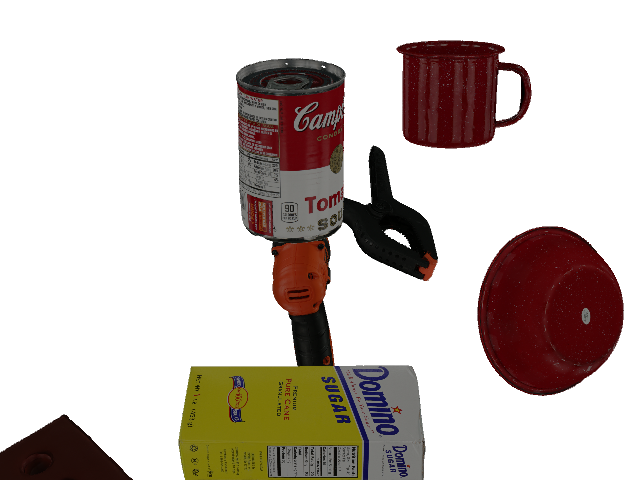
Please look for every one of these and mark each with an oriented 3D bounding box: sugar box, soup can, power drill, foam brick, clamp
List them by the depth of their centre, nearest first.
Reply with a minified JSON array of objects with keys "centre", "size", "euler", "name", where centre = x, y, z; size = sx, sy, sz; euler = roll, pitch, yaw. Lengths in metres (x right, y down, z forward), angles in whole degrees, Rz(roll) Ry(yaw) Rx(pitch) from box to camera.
[{"centre":[-0.112,0.129,0.481],"size":[0.052,0.051,0.078],"euler":[-31,44,-31],"name":"foam brick"},{"centre":[-0.019,-0.057,0.680],"size":[0.068,0.102,0.068],"euler":[0,25,0],"name":"soup can"},{"centre":[-0.013,0.135,0.799],"size":[0.176,0.048,0.093],"euler":[-3,31,1],"name":"sugar box"},{"centre":[-0.008,0.077,1.008],"size":[0.057,0.187,0.184],"euler":[-8,19,6],"name":"power drill"},{"centre":[0.055,-0.029,1.261],"size":[0.164,0.036,0.210],"euler":[-16,51,-29],"name":"clamp"}]

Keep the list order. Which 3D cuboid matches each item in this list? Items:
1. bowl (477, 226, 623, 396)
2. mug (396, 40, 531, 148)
[{"centre":[0.227,0.068,0.990],"size":[0.161,0.162,0.055],"euler":[0,1,-27],"name":"bowl"},{"centre":[0.125,-0.127,0.931],"size":[0.117,0.081,0.093],"euler":[3,18,12],"name":"mug"}]
